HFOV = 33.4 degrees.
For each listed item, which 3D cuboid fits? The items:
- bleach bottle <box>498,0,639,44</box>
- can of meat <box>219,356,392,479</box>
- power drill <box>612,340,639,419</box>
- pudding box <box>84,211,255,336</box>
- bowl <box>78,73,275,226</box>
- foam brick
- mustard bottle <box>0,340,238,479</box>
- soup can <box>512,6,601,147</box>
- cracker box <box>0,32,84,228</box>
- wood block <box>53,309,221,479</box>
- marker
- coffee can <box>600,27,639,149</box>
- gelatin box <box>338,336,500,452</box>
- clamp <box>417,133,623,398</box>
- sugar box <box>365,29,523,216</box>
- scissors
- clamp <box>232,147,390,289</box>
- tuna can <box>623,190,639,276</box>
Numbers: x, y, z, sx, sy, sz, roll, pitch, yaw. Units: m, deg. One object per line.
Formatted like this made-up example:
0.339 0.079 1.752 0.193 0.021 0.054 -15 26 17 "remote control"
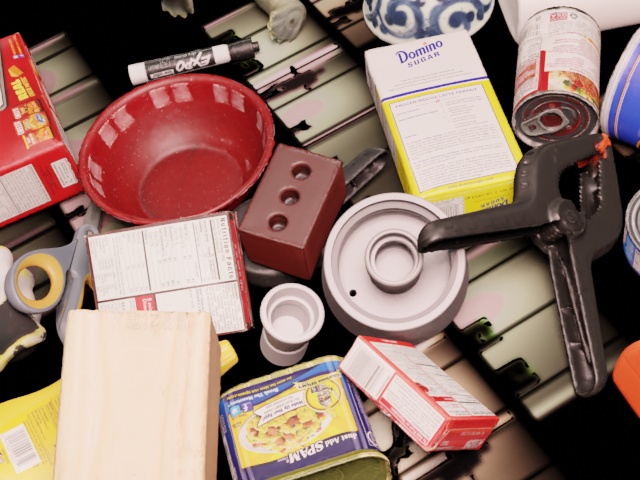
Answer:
0.286 -0.237 0.934 0.251 0.068 0.102 -10 52 0 "bleach bottle"
-0.014 0.133 0.708 0.102 0.057 0.084 -17 50 -4 "can of meat"
0.277 0.067 0.667 0.187 0.057 0.184 -21 62 -25 "power drill"
-0.110 0.031 0.786 0.113 0.039 0.090 -9 88 4 "pudding box"
-0.112 -0.061 0.873 0.162 0.055 0.162 -5 53 6 "bowl"
-0.019 -0.021 0.781 0.053 0.051 0.078 17 67 14 "foam brick"
-0.143 0.123 0.737 0.191 0.058 0.096 -29 56 -12 "mustard bottle"
0.193 -0.132 0.865 0.068 0.068 0.102 3 53 12 "soup can"
-0.326 -0.070 0.910 0.213 0.072 0.164 -25 52 -8 "cracker box"
-0.110 0.154 0.645 0.090 0.091 0.206 1 70 -1 "wood block"
-0.114 -0.164 0.976 0.121 0.020 0.020 -13 52 0 "marker"
0.298 -0.098 0.799 0.140 0.103 0.102 30 63 28 "coffee can"
0.065 0.103 0.707 0.089 0.073 0.030 41 105 31 "gelatin box"
0.174 0.001 0.765 0.164 0.036 0.209 48 51 -4 "clamp"
0.100 -0.092 0.867 0.093 0.048 0.176 -12 49 -2 "sugar box"
-0.199 -0.002 0.836 0.016 0.096 0.202 -37 46 32 "scissors"
-0.005 0.001 0.819 0.171 0.039 0.120 -22 53 -4 "clamp"
0.265 -0.004 0.776 0.086 0.034 0.086 -5 52 6 "tuna can"
